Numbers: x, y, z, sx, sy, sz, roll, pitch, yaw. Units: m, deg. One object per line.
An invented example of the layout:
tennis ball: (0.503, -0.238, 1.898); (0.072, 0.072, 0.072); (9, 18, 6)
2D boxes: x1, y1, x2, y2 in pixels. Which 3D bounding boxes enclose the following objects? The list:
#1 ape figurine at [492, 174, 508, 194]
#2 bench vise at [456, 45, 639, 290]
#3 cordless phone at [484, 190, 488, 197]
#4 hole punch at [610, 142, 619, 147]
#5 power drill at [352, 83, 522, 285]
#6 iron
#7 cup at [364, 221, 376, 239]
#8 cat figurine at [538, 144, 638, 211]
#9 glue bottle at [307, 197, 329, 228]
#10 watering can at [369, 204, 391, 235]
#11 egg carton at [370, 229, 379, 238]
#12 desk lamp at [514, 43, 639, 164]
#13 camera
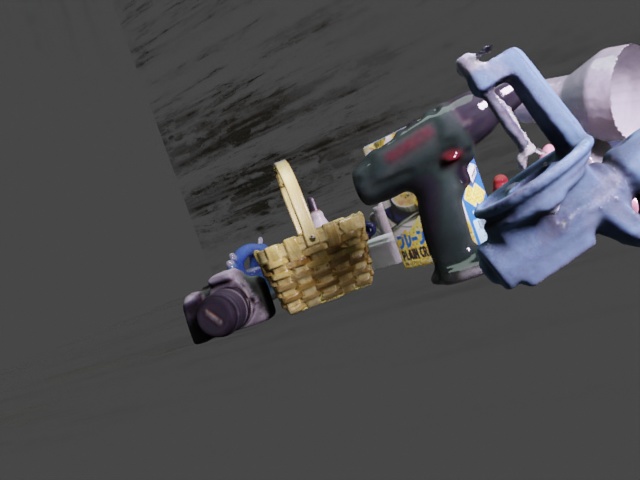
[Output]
ape figurine: (0.409, -0.101, 1.274); (0.077, 0.092, 0.076); (-19, 2, 18)
bench vise: (0.220, -0.084, 0.529); (0.207, 0.220, 0.121); (-20, 2, -12)
cordless phone: (0.256, -0.093, 1.156); (0.147, 0.185, 0.094); (-20, 2, -4)
hole punch: (0.562, -0.152, 1.118); (0.101, 0.091, 0.108); (-20, 2, -31)
power drill: (0.164, -0.062, 0.687); (0.229, 0.208, 0.076); (-19, 2, 12)
iron: (-0.152, 0.073, 1.261); (0.118, 0.141, 0.259); (-19, 1, 18)
cup: (0.089, 0.012, 1.268); (0.117, 0.095, 0.092); (-18, 2, 44)
cat figurine: (0.295, -0.060, 0.660); (0.127, 0.118, 0.067); (-19, 2, 16)
glue bottle: (0.010, 0.004, 1.045); (0.078, 0.173, 0.037); (-19, 2, 28)
watering can: (0.174, -0.071, 1.268); (0.172, 0.194, 0.101); (-19, 2, 25)
egg carton: (0.158, -0.002, 1.401); (0.150, 0.069, 0.107); (-19, 1, 13)
desk lamp: (0.364, -0.138, 0.795); (0.118, 0.213, 0.202); (-21, 2, -34)
camera: (-0.163, 0.106, 0.924); (0.143, 0.101, 0.137); (-19, 1, 12)
